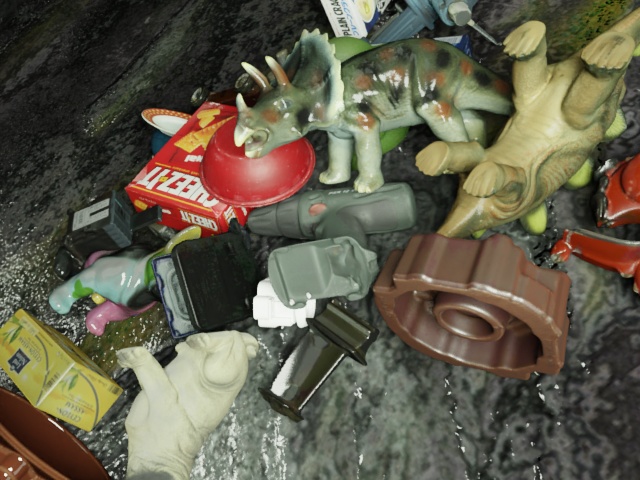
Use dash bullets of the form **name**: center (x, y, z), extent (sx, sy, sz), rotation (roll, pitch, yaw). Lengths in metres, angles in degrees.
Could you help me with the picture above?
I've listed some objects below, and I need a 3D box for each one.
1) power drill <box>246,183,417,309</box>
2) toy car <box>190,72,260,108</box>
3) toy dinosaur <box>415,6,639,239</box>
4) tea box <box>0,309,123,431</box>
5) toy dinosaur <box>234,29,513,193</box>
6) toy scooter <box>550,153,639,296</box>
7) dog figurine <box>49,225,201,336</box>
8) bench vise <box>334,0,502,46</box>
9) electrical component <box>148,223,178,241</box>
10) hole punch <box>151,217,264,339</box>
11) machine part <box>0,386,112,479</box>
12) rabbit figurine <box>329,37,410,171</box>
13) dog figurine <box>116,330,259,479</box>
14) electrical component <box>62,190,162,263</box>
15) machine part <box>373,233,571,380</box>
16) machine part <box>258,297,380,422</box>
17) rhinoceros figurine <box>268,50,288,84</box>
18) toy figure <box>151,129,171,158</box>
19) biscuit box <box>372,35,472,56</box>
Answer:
- **power drill**: center (-0.001, -0.002, 0.636), extent (0.232, 0.085, 0.207), rotation (-9, 18, 13)
- **toy car**: center (-0.132, -0.226, 0.875), extent (0.202, 0.089, 0.053), rotation (2, 63, 49)
- **toy dinosaur**: center (0.245, -0.127, 0.548), extent (0.471, 0.198, 0.105), rotation (-45, 56, 3)
- **tea box**: center (-0.351, 0.168, 0.707), extent (0.170, 0.098, 0.068), rotation (21, 66, 39)
- **toy dinosaur**: center (0.096, -0.169, 0.636), extent (0.405, 0.192, 0.131), rotation (-15, 23, -5)
- **toy scooter**: center (0.304, -0.019, 0.527), extent (0.135, 0.075, 0.184), rotation (3, 62, 31)
- **dog figurine**: center (-0.249, 0.034, 0.756), extent (0.219, 0.108, 0.192), rotation (-24, 45, 4)
- **bench vise**: center (0.147, -0.355, 0.846), extent (0.240, 0.128, 0.224), rotation (-37, 53, 25)
- **electrical component**: center (-0.221, -0.031, 0.827), extent (0.102, 0.045, 0.078), rotation (20, 63, 36)
- **hole punch**: center (-0.137, 0.055, 0.660), extent (0.092, 0.116, 0.142), rotation (-26, 80, 45)
- **machine part**: center (-0.313, 0.239, 0.559), extent (0.201, 0.201, 0.087), rotation (25, 67, 39)
- **rabbit figurine**: center (0.063, -0.199, 0.724), extent (0.159, 0.170, 0.121), rotation (-19, 49, 14)
- **dog figurine**: center (-0.136, 0.204, 0.588), extent (0.172, 0.121, 0.190), rotation (-12, 77, -11)
- **electrical component**: center (-0.275, -0.024, 0.714), extent (0.119, 0.047, 0.075), rotation (-20, 47, 7)
- **machine part**: center (0.137, 0.062, 0.488), extent (0.180, 0.179, 0.056), rotation (7, 55, 31)
- **machine part**: center (-0.002, 0.133, 0.588), extent (0.084, 0.039, 0.139), rotation (36, 76, 28)
- **rhinoceros figurine**: center (-0.016, -0.249, 0.838), extent (0.073, 0.112, 0.190), rotation (-18, 28, 21)
- **toy figure**: center (-0.251, -0.136, 0.916), extent (0.064, 0.058, 0.155), rotation (-55, 43, 30)
- **biscuit box**: center (0.125, -0.259, 0.813), extent (0.203, 0.062, 0.059), rotation (7, 58, 31)
